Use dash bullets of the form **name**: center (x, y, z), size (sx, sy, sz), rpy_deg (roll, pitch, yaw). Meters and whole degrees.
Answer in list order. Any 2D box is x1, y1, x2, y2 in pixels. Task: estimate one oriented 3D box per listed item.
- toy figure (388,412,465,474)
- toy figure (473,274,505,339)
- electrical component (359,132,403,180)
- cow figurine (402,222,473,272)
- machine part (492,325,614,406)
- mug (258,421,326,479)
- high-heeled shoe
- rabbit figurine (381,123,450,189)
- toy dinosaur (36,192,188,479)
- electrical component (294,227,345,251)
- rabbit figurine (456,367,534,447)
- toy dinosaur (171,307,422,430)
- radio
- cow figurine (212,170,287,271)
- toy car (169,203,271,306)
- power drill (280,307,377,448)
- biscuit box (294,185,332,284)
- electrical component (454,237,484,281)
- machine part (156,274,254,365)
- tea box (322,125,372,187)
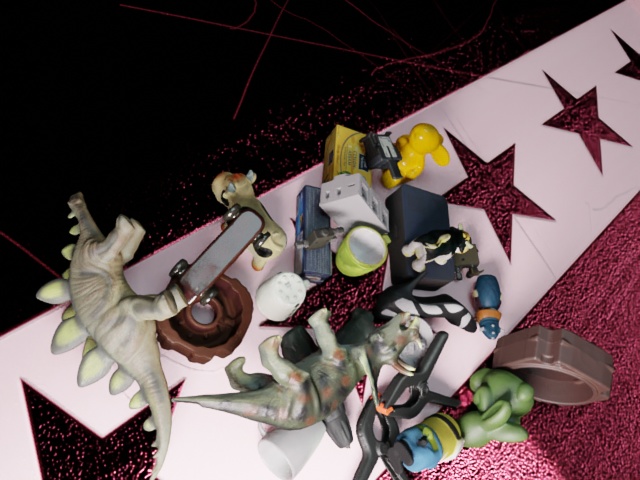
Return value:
- **toy figure**: center (0.198, 0.372, 0.992), size (0.180, 0.082, 0.089), rpy_deg (6, 69, -42)
- **toy figure**: center (0.385, 0.155, 1.221), size (0.057, 0.064, 0.154), rpy_deg (48, 42, -53)
- **electrical component**: center (0.144, -0.183, 1.204), size (0.075, 0.048, 0.119), rpy_deg (-13, 78, -40)
- **cow figurine**: center (0.264, 0.005, 1.130), size (0.167, 0.098, 0.068), rpy_deg (-16, 70, -30)
- **machine part**: center (0.485, 0.270, 1.128), size (0.201, 0.201, 0.087), rpy_deg (30, 59, -10)
- **mug**: center (-0.050, 0.335, 0.922), size (0.110, 0.080, 0.107), rpy_deg (45, 46, 16)
- **high-heeled shoe**: center (0.230, 0.168, 1.149), size (0.145, 0.086, 0.248), rpy_deg (-46, 114, 2)
- **rabbit figurine**: center (0.227, -0.205, 1.256), size (0.162, 0.173, 0.122), rpy_deg (-1, 63, -21)
- **toy dinosaur**: center (-0.313, 0.125, 0.843), size (0.198, 0.105, 0.471), rpy_deg (-31, 75, 1)
- **electrical component**: center (-0.002, -0.003, 1.039), size (0.094, 0.063, 0.021), rpy_deg (-10, 71, -28)
- **rabbit figurine**: center (0.346, 0.354, 1.068), size (0.170, 0.159, 0.121), rpy_deg (-37, 95, -19)
- **toy dinosaur**: center (-0.018, 0.234, 0.886), size (0.405, 0.131, 0.192), rpy_deg (-27, 77, -23)
- **radio**: center (0.227, -0.003, 1.218), size (0.131, 0.073, 0.229), rpy_deg (11, 64, -22)
- **cow figurine**: center (-0.138, -0.048, 1.031), size (0.085, 0.127, 0.195), rpy_deg (-36, 87, -37)
- **toy car**: center (-0.175, 0.026, 0.941), size (0.089, 0.053, 0.202), rpy_deg (42, 75, -6)
- **power drill**: center (0.045, 0.240, 1.014), size (0.207, 0.086, 0.232), rpy_deg (-33, 80, -26)
- **biscuit box**: center (-0.015, -0.013, 1.113), size (0.063, 0.059, 0.202), rpy_deg (11, 62, -20)
- **electrical component**: center (0.346, 0.045, 1.270), size (0.078, 0.045, 0.102), rpy_deg (-12, 66, 0)
- **machine part**: center (-0.208, 0.131, 0.953), size (0.179, 0.056, 0.179), rpy_deg (11, 61, -22)
- **tea box**: center (0.062, -0.165, 1.219), size (0.098, 0.068, 0.169), rpy_deg (14, 60, -20)
